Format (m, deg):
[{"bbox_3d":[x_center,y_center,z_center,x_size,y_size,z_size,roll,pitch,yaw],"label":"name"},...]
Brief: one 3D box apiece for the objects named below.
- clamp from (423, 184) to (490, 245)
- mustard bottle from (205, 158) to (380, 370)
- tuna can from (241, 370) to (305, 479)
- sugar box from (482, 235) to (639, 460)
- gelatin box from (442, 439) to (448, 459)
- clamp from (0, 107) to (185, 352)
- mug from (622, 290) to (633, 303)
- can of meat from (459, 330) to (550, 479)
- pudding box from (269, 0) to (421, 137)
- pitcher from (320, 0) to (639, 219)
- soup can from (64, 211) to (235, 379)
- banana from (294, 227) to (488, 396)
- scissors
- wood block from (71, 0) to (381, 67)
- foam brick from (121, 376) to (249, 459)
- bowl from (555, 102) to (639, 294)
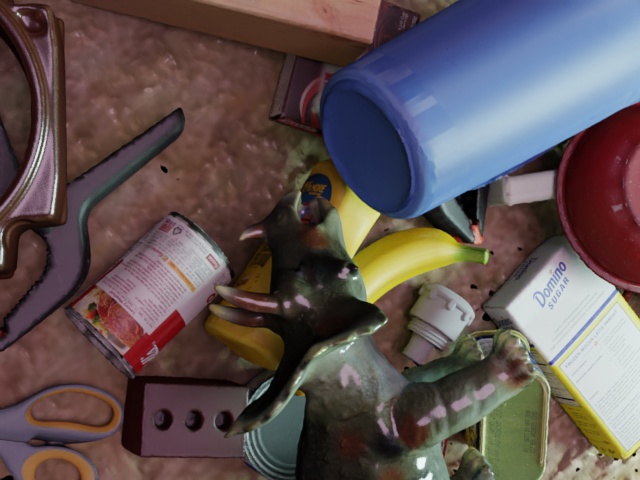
[{"bbox_3d":[0.090,-0.072,0.826,0.120,0.039,0.171,-21,107,-37],"label":"clamp"},{"bbox_3d":[-0.005,0.001,0.775,0.058,0.096,0.191,38,76,-16],"label":"mustard bottle"},{"bbox_3d":[-0.023,0.138,0.801,0.086,0.034,0.086,0,90,-22],"label":"tuna can"},{"bbox_3d":[0.224,0.090,0.897,0.093,0.048,0.176,-43,101,-17],"label":"sugar box"},{"bbox_3d":[0.056,0.160,0.835,0.089,0.030,0.073,10,86,-25],"label":"gelatin box"},{"bbox_3d":[-0.204,-0.028,0.727,0.164,0.036,0.210,24,81,-14],"label":"clamp"},{"bbox_3d":[0.307,0.034,0.916,0.081,0.093,0.117,38,112,-12],"label":"mug"},{"bbox_3d":[0.141,0.131,0.826,0.057,0.084,0.102,-1,105,-1],"label":"can of meat"},{"bbox_3d":[0.019,-0.132,0.817,0.090,0.039,0.113,16,84,-21],"label":"pudding box"},{"bbox_3d":[0.121,-0.104,0.748,0.242,0.145,0.149,-30,103,-27],"label":"pitcher"},{"bbox_3d":[-0.118,0.037,0.745,0.102,0.069,0.068,-45,105,-17],"label":"soup can"},{"bbox_3d":[0.036,0.041,0.809,0.197,0.070,0.037,-35,131,-23],"label":"banana"},{"bbox_3d":[-0.234,0.142,0.725,0.201,0.016,0.096,-2,90,-22],"label":"scissors"},{"bbox_3d":[-0.063,-0.192,0.733,0.206,0.091,0.090,12,85,-8],"label":"wood block"},{"bbox_3d":[-0.097,0.126,0.762,0.078,0.051,0.053,4,88,-22],"label":"foam brick"},{"bbox_3d":[0.271,-0.038,0.837,0.162,0.055,0.162,1,85,-6],"label":"bowl"}]
